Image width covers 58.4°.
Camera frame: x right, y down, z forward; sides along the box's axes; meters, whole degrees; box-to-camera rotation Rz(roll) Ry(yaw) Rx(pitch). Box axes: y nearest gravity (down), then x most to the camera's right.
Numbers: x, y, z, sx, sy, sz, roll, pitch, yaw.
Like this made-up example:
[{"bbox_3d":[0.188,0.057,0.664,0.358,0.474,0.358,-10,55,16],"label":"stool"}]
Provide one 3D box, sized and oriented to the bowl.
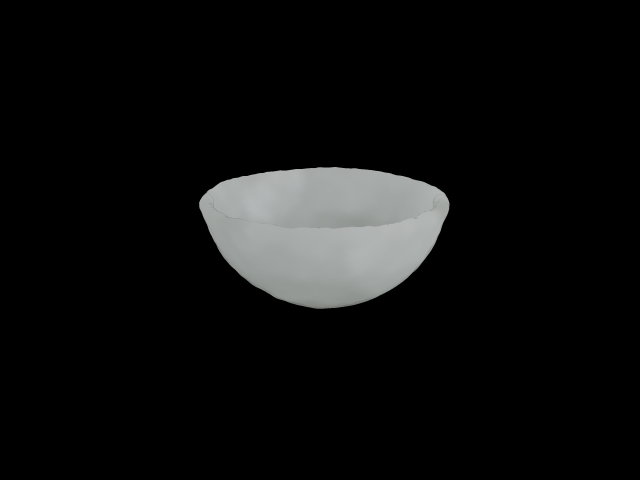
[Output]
[{"bbox_3d":[0.004,0.001,0.400,0.167,0.075,0.167,0,19,0],"label":"bowl"}]
